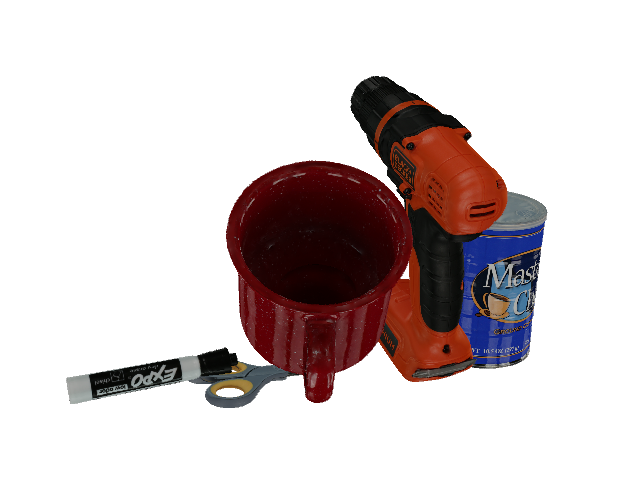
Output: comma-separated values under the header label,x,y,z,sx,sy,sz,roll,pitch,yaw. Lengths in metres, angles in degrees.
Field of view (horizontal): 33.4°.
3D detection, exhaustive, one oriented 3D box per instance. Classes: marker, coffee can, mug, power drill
label,x,y,z,sx,sy,sz,roll,pitch,yaw
marker,-0.118,0.095,0.757,0.121,0.020,0.020,-9,3,-15
coffee can,0.150,0.033,0.989,0.103,0.140,0.103,2,20,-1
mug,-0.001,0.029,0.556,0.093,0.117,0.081,-2,-34,-5
power drill,0.066,-0.008,0.766,0.057,0.188,0.184,-11,34,-16

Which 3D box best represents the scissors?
label,x,y,z,sx,sy,sz,roll,pitch,yaw
scissors,-0.051,0.157,1.191,0.201,0.016,0.096,4,25,-13
